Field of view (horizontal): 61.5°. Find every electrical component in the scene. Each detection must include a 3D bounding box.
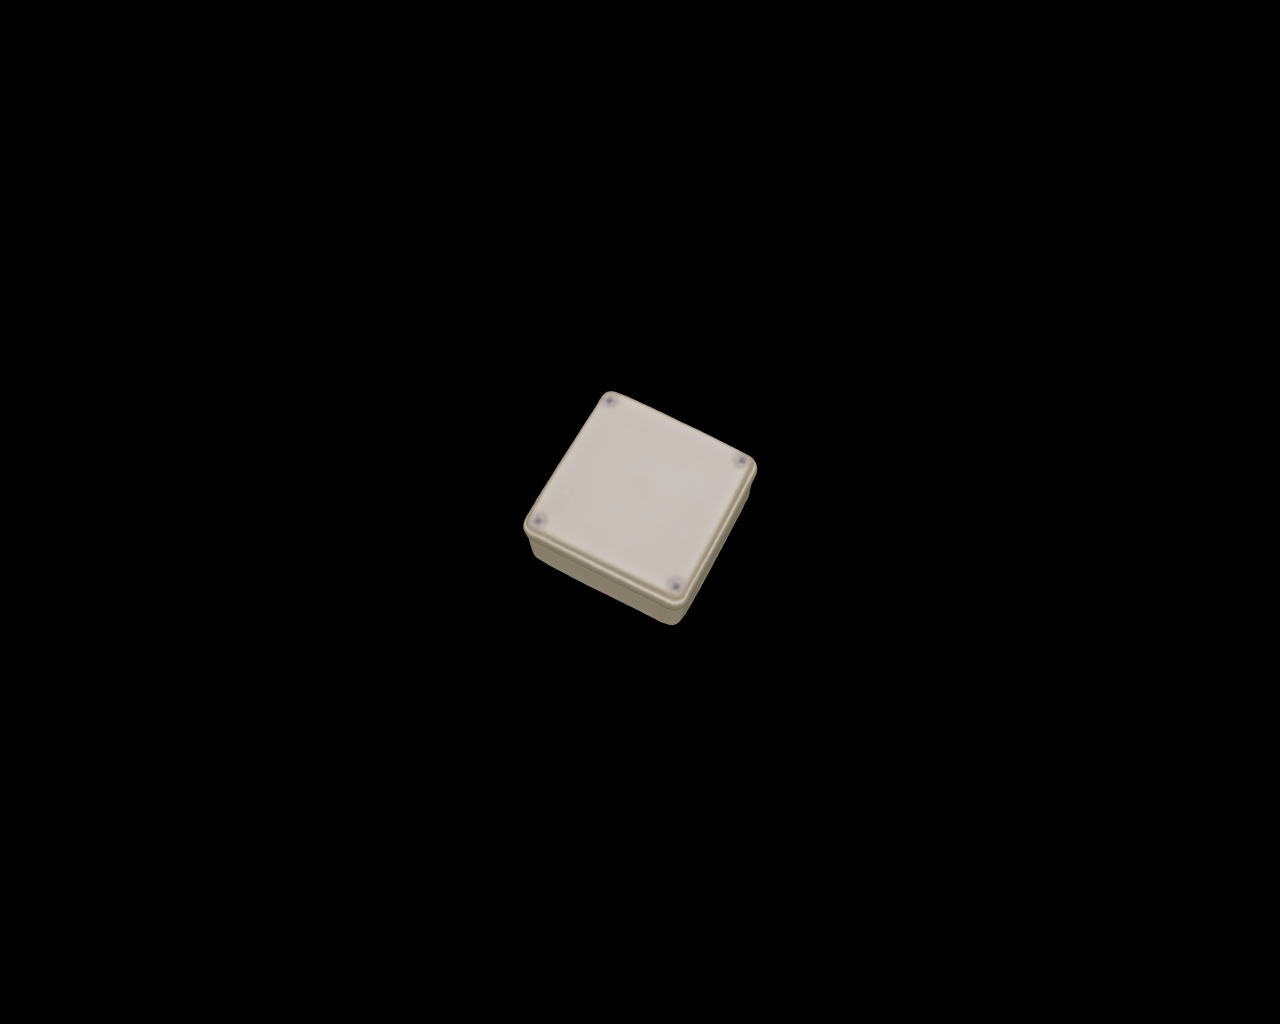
[{"bbox_3d":[0.001,-0.003,0.650,0.109,0.109,0.056,26,-20,11],"label":"electrical component"}]
